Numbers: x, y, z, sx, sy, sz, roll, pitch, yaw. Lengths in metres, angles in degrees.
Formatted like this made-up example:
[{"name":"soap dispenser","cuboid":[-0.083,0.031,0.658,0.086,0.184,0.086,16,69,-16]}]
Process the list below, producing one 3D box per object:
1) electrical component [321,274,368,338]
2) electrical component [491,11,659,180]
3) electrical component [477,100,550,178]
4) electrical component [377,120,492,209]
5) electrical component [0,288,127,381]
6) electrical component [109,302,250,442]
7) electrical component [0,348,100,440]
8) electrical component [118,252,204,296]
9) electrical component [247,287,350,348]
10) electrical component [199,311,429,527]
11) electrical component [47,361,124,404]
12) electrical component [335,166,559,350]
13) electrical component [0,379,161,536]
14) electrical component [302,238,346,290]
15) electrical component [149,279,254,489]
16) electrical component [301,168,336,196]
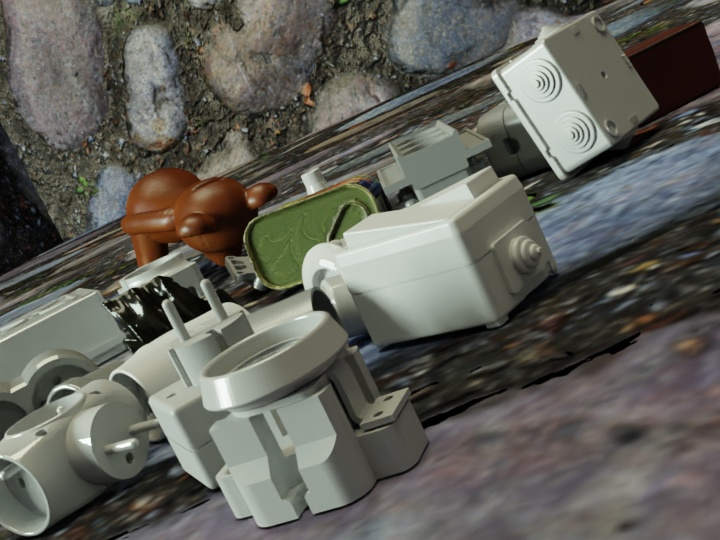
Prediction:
[{"name":"electrical component","cuboid":[-0.014,0.021,0.565,0.061,0.035,0.035,-17,9,-12]},{"name":"electrical component","cuboid":[0.150,-0.122,0.737,0.048,0.099,0.100,-33,2,45]},{"name":"electrical component","cuboid":[0.140,-0.111,0.825,0.059,0.053,0.095,-18,13,36]},{"name":"electrical component","cuboid":[0.056,-0.068,0.784,0.079,0.063,0.121,-25,10,4]},{"name":"electrical component","cuboid":[-0.261,0.063,0.899,0.109,0.056,0.109,-29,11,-20]},{"name":"electrical component","cuboid":[-0.102,0.056,0.591,0.077,0.043,0.079,-33,13,-38]},{"name":"electrical component","cuboid":[-0.225,0.095,0.665,0.138,0.052,0.074,-29,11,-18]},{"name":"electrical component","cuboid":[-0.153,0.022,0.847,0.050,0.055,0.089,-29,11,-21]},{"name":"electrical component","cuboid":[-0.050,0.043,0.534,0.081,0.043,0.043,-23,11,13]},{"name":"electrical component","cuboid":[-0.023,0.051,0.391,0.078,0.057,0.058,-21,11,24]},{"name":"electrical component","cuboid":[-0.150,0.076,0.621,0.040,0.040,0.046,-19,7,31]},{"name":"electrical component","cuboid":[0.045,-0.008,0.517,0.096,0.061,0.062,-15,14,44]},{"name":"electrical component","cuboid":[-0.128,0.084,0.513,0.079,0.044,0.077,-18,13,32]},{"name":"electrical component","cuboid":[0.000,0.000,0.634,0.048,0.048,0.062,-16,7,43]},{"name":"electrical component","cuboid":[-0.059,0.042,0.467,0.066,0.076,0.047,-29,11,-20]},{"name":"electrical component","cuboid":[-0.030,-0.058,0.936,0.048,0.062,0.048,-24,10,5]}]
